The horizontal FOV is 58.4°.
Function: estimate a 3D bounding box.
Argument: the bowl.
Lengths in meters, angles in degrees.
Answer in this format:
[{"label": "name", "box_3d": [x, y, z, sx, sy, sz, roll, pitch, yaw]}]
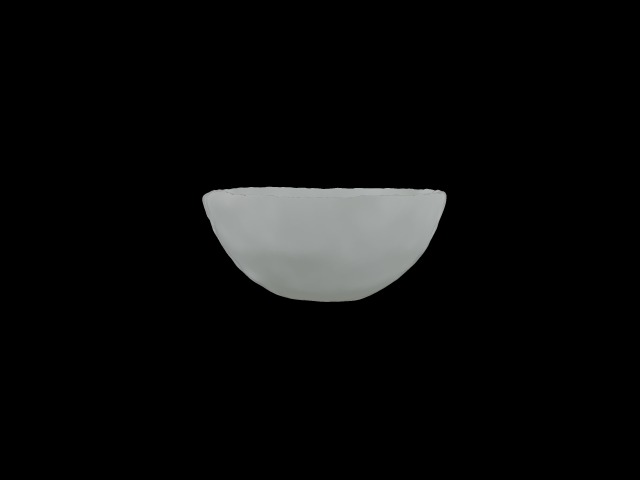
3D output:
[{"label": "bowl", "box_3d": [0.004, 0.001, 0.400, 0.167, 0.075, 0.167, 0, 7, 0]}]
